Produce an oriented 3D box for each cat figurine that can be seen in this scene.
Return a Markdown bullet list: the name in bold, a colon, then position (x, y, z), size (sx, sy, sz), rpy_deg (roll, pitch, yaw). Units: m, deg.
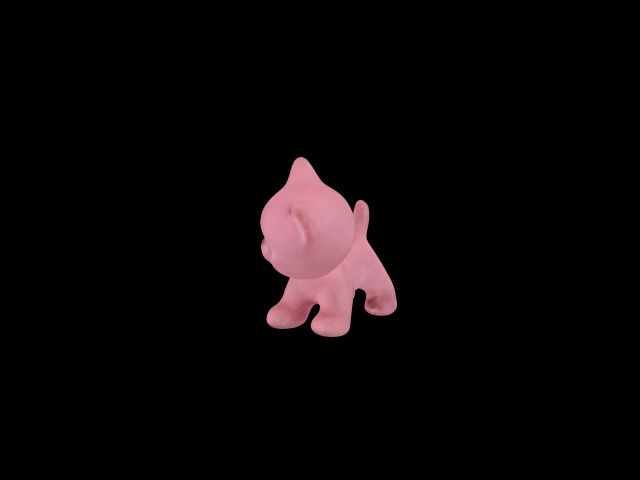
- **cat figurine**: position (0.004, 0.001, 0.400), size (0.067, 0.118, 0.128), rpy_deg (6, 10, 32)
